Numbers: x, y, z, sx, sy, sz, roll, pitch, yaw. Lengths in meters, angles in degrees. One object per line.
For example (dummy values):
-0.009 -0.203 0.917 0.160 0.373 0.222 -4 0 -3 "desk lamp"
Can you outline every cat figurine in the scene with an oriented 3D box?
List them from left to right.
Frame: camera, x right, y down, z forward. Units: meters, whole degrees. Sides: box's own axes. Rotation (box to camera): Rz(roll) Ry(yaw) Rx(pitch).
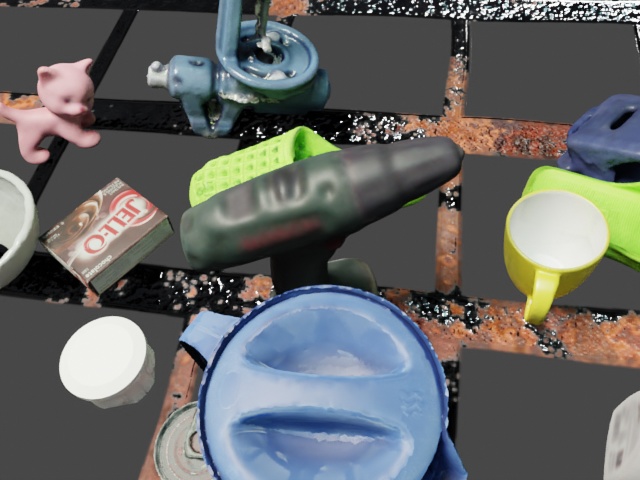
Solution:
-0.326 -0.167 0.701 0.128 0.118 0.067 -22 58 -8 "cat figurine"

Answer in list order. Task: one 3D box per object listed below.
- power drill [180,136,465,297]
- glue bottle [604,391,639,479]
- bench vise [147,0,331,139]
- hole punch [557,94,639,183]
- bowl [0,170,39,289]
0.005 0.002 0.507 0.229 0.209 0.075 -12 57 -2 "power drill"
0.255 0.137 0.418 0.037 0.173 0.078 18 61 16 "glue bottle"
-0.095 -0.212 0.647 0.207 0.220 0.121 -24 58 -10 "bench vise"
0.329 -0.113 0.621 0.109 0.091 0.101 -40 62 -19 "hole punch"
-0.376 0.006 0.619 0.167 0.075 0.167 -2 57 4 "bowl"
